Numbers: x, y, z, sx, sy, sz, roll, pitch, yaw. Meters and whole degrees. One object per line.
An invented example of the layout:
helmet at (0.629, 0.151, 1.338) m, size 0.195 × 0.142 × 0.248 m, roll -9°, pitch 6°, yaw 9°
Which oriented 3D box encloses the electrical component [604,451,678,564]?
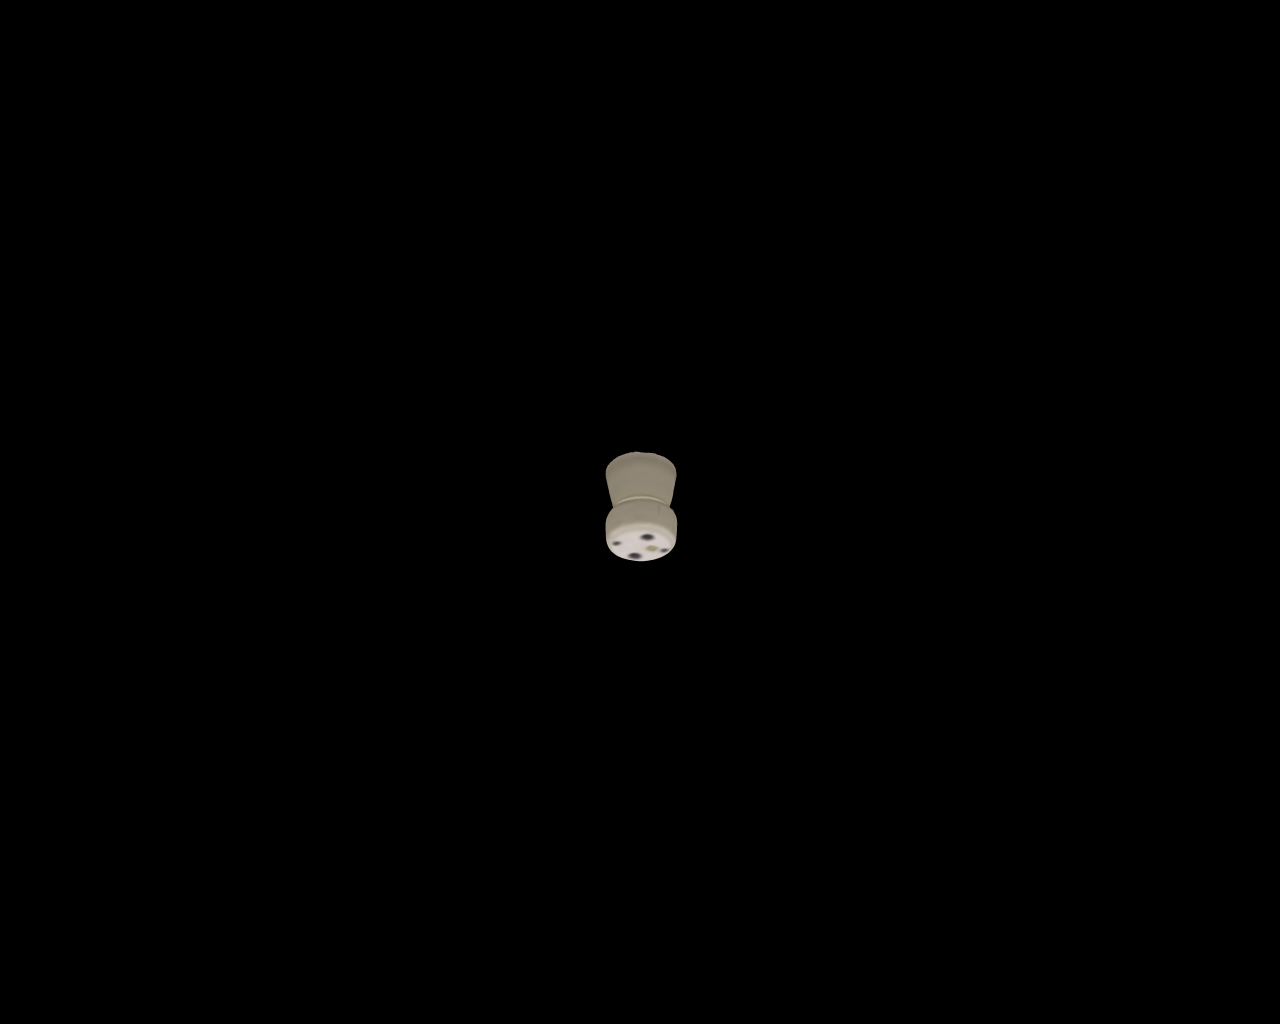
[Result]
electrical component at (0.001, -0.003, 0.650) m, size 0.045 × 0.055 × 0.044 m, roll 0°, pitch -33°, yaw 0°
